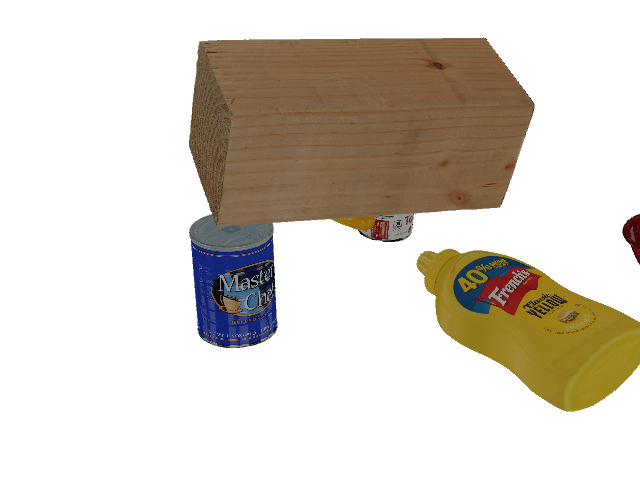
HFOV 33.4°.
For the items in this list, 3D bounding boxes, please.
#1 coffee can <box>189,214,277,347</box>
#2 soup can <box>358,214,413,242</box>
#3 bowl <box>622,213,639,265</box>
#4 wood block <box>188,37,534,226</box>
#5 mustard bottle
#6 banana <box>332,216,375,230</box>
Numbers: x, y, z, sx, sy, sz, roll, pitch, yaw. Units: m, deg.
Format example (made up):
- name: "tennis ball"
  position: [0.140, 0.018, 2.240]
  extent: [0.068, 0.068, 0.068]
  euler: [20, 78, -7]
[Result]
- name: "coffee can"
  position: [-0.107, 0.047, 1.326]
  extent: [0.103, 0.140, 0.103]
  euler: [-1, 26, 0]
- name: "soup can"
  position: [0.079, -0.057, 1.258]
  extent: [0.068, 0.102, 0.068]
  euler: [3, 27, -2]
- name: "bowl"
  position: [0.405, 0.017, 1.140]
  extent: [0.162, 0.055, 0.162]
  euler: [-3, 23, 1]
- name: "wood block"
  position: [0.024, -0.077, 0.719]
  extent: [0.205, 0.090, 0.091]
  euler: [-4, 43, -18]
- name: "mustard bottle"
  position: [0.148, 0.055, 0.829]
  extent: [0.096, 0.058, 0.192]
  euler: [-27, 40, -31]
- name: "banana"
  position: [0.000, -0.068, 0.925]
  extent: [0.069, 0.037, 0.198]
  euler: [0, 32, -7]
